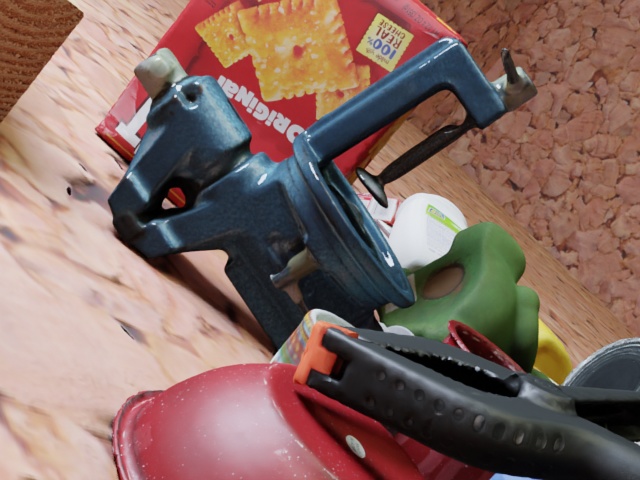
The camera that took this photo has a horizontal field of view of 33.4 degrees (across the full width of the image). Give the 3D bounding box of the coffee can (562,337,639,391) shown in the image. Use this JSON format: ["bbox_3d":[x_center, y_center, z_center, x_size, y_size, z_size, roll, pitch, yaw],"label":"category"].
[{"bbox_3d":[0.269,0.163,0.855,0.140,0.103,0.103,48,9,-15],"label":"coffee can"}]

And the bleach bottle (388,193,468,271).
[{"bbox_3d":[0.109,0.017,0.969,0.102,0.068,0.250,40,20,-6],"label":"bleach bottle"}]

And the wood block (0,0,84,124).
[{"bbox_3d":[-0.226,-0.163,0.628,0.090,0.091,0.206,30,16,-43],"label":"wood block"}]

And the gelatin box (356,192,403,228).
[{"bbox_3d":[0.069,-0.024,1.138,0.089,0.030,0.073,10,-13,46],"label":"gelatin box"}]

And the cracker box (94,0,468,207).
[{"bbox_3d":[-0.029,-0.106,0.745,0.164,0.214,0.072,42,13,7],"label":"cracker box"}]

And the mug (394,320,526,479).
[{"bbox_3d":[0.091,0.110,0.646,0.093,0.081,0.117,46,12,25],"label":"mug"}]

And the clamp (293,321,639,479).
[{"bbox_3d":[0.091,0.076,0.456,0.210,0.036,0.164,20,8,-5],"label":"clamp"}]

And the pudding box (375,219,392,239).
[{"bbox_3d":[0.096,0.036,1.068,0.089,0.039,0.114,29,18,-45],"label":"pudding box"}]

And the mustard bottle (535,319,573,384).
[{"bbox_3d":[0.188,0.090,1.078,0.192,0.058,0.096,-120,-174,-61],"label":"mustard bottle"}]

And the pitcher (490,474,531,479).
[{"bbox_3d":[0.146,0.179,0.425,0.149,0.145,0.243,34,9,-15],"label":"pitcher"}]

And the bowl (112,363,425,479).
[{"bbox_3d":[-0.004,0.101,0.436,0.162,0.055,0.162,39,12,-10],"label":"bowl"}]
